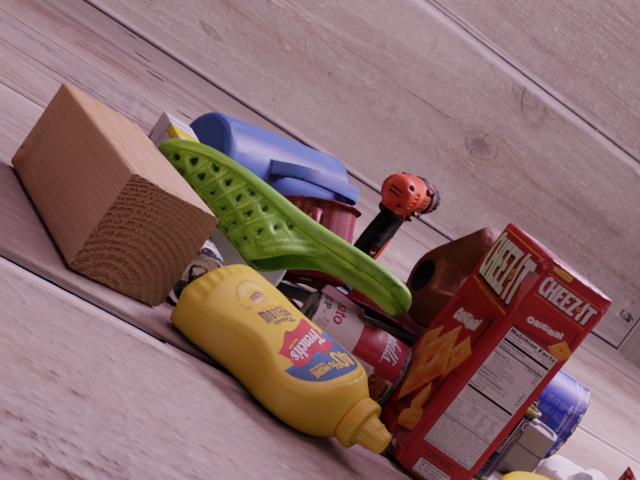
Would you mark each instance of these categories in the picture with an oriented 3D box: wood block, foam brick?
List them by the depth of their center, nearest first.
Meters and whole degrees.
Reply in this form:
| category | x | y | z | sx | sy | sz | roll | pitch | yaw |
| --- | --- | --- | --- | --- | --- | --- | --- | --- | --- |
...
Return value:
| category | x | y | z | sx | sy | sz | roll | pitch | yaw |
| --- | --- | --- | --- | --- | --- | --- | --- | --- | --- |
| wood block | -0.178 | -0.042 | 0.899 | 0.090 | 0.091 | 0.206 | 30 | 9 | -37 |
| foam brick | 0.008 | 0.083 | 1.072 | 0.053 | 0.051 | 0.078 | 37 | 8 | 4 |

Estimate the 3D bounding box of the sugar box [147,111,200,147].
| category | x | y | z | sx | sy | sz | roll | pitch | yaw |
| --- | --- | --- | --- | --- | --- | --- | --- | --- | --- |
| sugar box | -0.162 | -0.070 | 1.119 | 0.048 | 0.093 | 0.176 | 33 | 9 | -20 |

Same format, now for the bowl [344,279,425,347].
| category | x | y | z | sx | sy | sz | roll | pitch | yaw |
| --- | --- | --- | --- | --- | --- | --- | --- | --- | --- |
| bowl | 0.098 | 0.090 | 1.214 | 0.162 | 0.055 | 0.162 | 33 | -12 | 8 |

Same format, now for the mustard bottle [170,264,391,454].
| category | x | y | z | sx | sy | sz | roll | pitch | yaw |
| --- | --- | --- | --- | --- | --- | --- | --- | --- | --- |
| mustard bottle | -0.021 | 0.097 | 0.829 | 0.192 | 0.058 | 0.096 | 40 | 26 | 22 |

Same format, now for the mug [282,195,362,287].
| category | x | y | z | sx | sy | sz | roll | pitch | yaw |
| --- | --- | --- | --- | --- | --- | --- | --- | --- | --- |
| mug | -0.007 | 0.001 | 1.120 | 0.093 | 0.081 | 0.117 | 9 | -11 | 0 |

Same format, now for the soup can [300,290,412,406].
| category | x | y | z | sx | sy | sz | roll | pitch | yaw |
| --- | --- | --- | --- | --- | --- | --- | --- | --- | --- |
| soup can | 0.023 | 0.100 | 0.976 | 0.102 | 0.068 | 0.068 | 33 | 8 | -8 |

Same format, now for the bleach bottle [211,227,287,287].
| category | x | y | z | sx | sy | sz | roll | pitch | yaw |
| --- | --- | --- | --- | --- | --- | --- | --- | --- | --- |
| bleach bottle | -0.114 | -0.024 | 1.161 | 0.102 | 0.068 | 0.251 | 27 | 8 | -24 |

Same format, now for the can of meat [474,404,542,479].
| category | x | y | z | sx | sy | sz | roll | pitch | yaw |
| --- | --- | --- | --- | --- | --- | --- | --- | --- | --- |
| can of meat | 0.153 | 0.171 | 1.035 | 0.057 | 0.084 | 0.102 | 31 | 9 | -26 |

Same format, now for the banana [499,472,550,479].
| category | x | y | z | sx | sy | sz | roll | pitch | yaw |
| --- | --- | --- | --- | --- | --- | --- | --- | --- | --- |
| banana | 0.203 | 0.243 | 0.985 | 0.197 | 0.037 | 0.070 | 27 | 8 | -45 |

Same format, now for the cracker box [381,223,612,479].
| category | x | y | z | sx | sy | sz | roll | pitch | yaw |
| --- | --- | --- | --- | --- | --- | --- | --- | --- | --- |
| cracker box | 0.141 | 0.099 | 0.937 | 0.072 | 0.214 | 0.164 | 35 | 8 | -9 |

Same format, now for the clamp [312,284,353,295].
| category | x | y | z | sx | sy | sz | roll | pitch | yaw |
| --- | --- | --- | --- | --- | --- | --- | --- | --- | --- |
| clamp | -0.020 | 0.029 | 1.324 | 0.210 | 0.036 | 0.164 | 38 | 8 | 9 |

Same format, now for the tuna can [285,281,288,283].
| category | x | y | z | sx | sy | sz | roll | pitch | yaw |
| --- | --- | --- | --- | --- | --- | --- | --- | --- | --- |
| tuna can | -0.040 | 0.005 | 1.213 | 0.086 | 0.086 | 0.034 | 27 | 10 | -47 |

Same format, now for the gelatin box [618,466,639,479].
| category | x | y | z | sx | sy | sz | roll | pitch | yaw |
| --- | --- | --- | --- | --- | --- | --- | --- | --- | --- |
| gelatin box | 0.314 | 0.281 | 1.092 | 0.030 | 0.073 | 0.089 | 34 | 9 | -1 |

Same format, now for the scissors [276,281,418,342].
| category | x | y | z | sx | sy | sz | roll | pitch | yaw |
| --- | --- | --- | --- | --- | --- | --- | --- | --- | --- |
| scissors | 0.017 | 0.073 | 1.135 | 0.096 | 0.016 | 0.202 | 18 | 2 | -37 |

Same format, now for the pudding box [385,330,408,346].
| category | x | y | z | sx | sy | sz | roll | pitch | yaw |
| --- | --- | --- | --- | --- | --- | --- | --- | --- | --- |
| pudding box | 0.081 | 0.133 | 1.129 | 0.090 | 0.039 | 0.113 | 34 | 5 | 3 |

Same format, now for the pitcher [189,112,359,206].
| category | x | y | z | sx | sy | sz | roll | pitch | yaw |
| --- | --- | --- | --- | --- | --- | --- | --- | --- | --- |
| pitcher | -0.071 | -0.089 | 1.466 | 0.242 | 0.149 | 0.145 | 21 | 34 | -48 |

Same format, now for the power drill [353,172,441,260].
| category | x | y | z | sx | sy | sz | roll | pitch | yaw |
| --- | --- | --- | --- | --- | --- | --- | --- | --- | --- |
| power drill | 0.085 | -0.005 | 1.416 | 0.057 | 0.188 | 0.184 | 36 | 10 | 18 |

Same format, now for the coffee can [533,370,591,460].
| category | x | y | z | sx | sy | sz | roll | pitch | yaw |
| --- | --- | --- | --- | --- | --- | --- | --- | --- | --- |
| coffee can | 0.229 | 0.176 | 1.251 | 0.140 | 0.103 | 0.103 | 35 | 8 | 0 |
